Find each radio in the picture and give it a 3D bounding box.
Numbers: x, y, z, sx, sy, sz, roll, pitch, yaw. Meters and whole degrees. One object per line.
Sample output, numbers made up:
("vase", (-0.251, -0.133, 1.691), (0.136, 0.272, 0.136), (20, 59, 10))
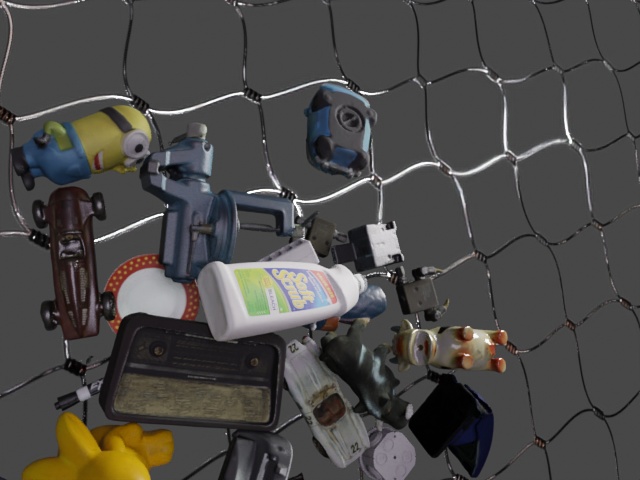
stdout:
("radio", (-0.161, 0.175, 0.717), (0.229, 0.073, 0.131), (14, 79, -28))

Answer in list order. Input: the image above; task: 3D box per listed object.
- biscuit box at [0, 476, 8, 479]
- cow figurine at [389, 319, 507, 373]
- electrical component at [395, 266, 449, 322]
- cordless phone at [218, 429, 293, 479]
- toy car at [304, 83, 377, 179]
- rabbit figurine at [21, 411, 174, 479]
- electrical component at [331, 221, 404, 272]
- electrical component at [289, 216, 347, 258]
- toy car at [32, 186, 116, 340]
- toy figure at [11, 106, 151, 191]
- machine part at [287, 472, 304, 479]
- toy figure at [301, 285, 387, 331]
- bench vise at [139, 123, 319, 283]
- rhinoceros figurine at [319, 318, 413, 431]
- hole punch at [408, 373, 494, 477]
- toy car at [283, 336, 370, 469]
("biscuit box", (-0.306, 0.326, 0.595), (0.203, 0.062, 0.059), (19, 52, 10))
("cow figurine", (0.200, 0.174, 0.878), (0.195, 0.127, 0.085), (11, 75, -36))
("electrical component", (0.175, 0.090, 0.914), (0.078, 0.045, 0.102), (-5, 81, -26))
("cordless phone", (-0.049, 0.343, 0.716), (0.184, 0.088, 0.146), (19, 70, -3))
("toy car", (0.024, -0.162, 0.869), (0.109, 0.103, 0.161), (14, 63, -21))
("rabbit figurine", (-0.244, 0.264, 0.624), (0.162, 0.173, 0.122), (37, 71, -17))
("electrical component", (0.076, 0.012, 0.872), (0.119, 0.048, 0.075), (-4, 79, -42))
("electrical component", (-0.002, -0.003, 0.870), (0.094, 0.021, 0.063), (20, 72, -20))
("toy car", (-0.319, 0.026, 0.696), (0.089, 0.053, 0.202), (-6, 76, -16))
("toy figure", (-0.318, -0.128, 0.727), (0.180, 0.082, 0.089), (-20, 89, -24))
("machine part", (-0.039, 0.408, 0.757), (0.084, 0.039, 0.139), (-7, 80, -30))
("toy figure", (0.029, 0.110, 0.839), (0.154, 0.064, 0.057), (-12, 121, -21))
("bench vise", (-0.132, -0.047, 0.764), (0.240, 0.129, 0.223), (6, 74, -27))
("rhinoceros figurine", (0.075, 0.205, 0.800), (0.190, 0.073, 0.112), (51, 22, -24))
("hole punch", (0.218, 0.289, 0.842), (0.092, 0.142, 0.115), (36, 91, -12))
("toy car", (0.002, 0.239, 0.800), (0.073, 0.056, 0.201), (-30, 92, -26))
